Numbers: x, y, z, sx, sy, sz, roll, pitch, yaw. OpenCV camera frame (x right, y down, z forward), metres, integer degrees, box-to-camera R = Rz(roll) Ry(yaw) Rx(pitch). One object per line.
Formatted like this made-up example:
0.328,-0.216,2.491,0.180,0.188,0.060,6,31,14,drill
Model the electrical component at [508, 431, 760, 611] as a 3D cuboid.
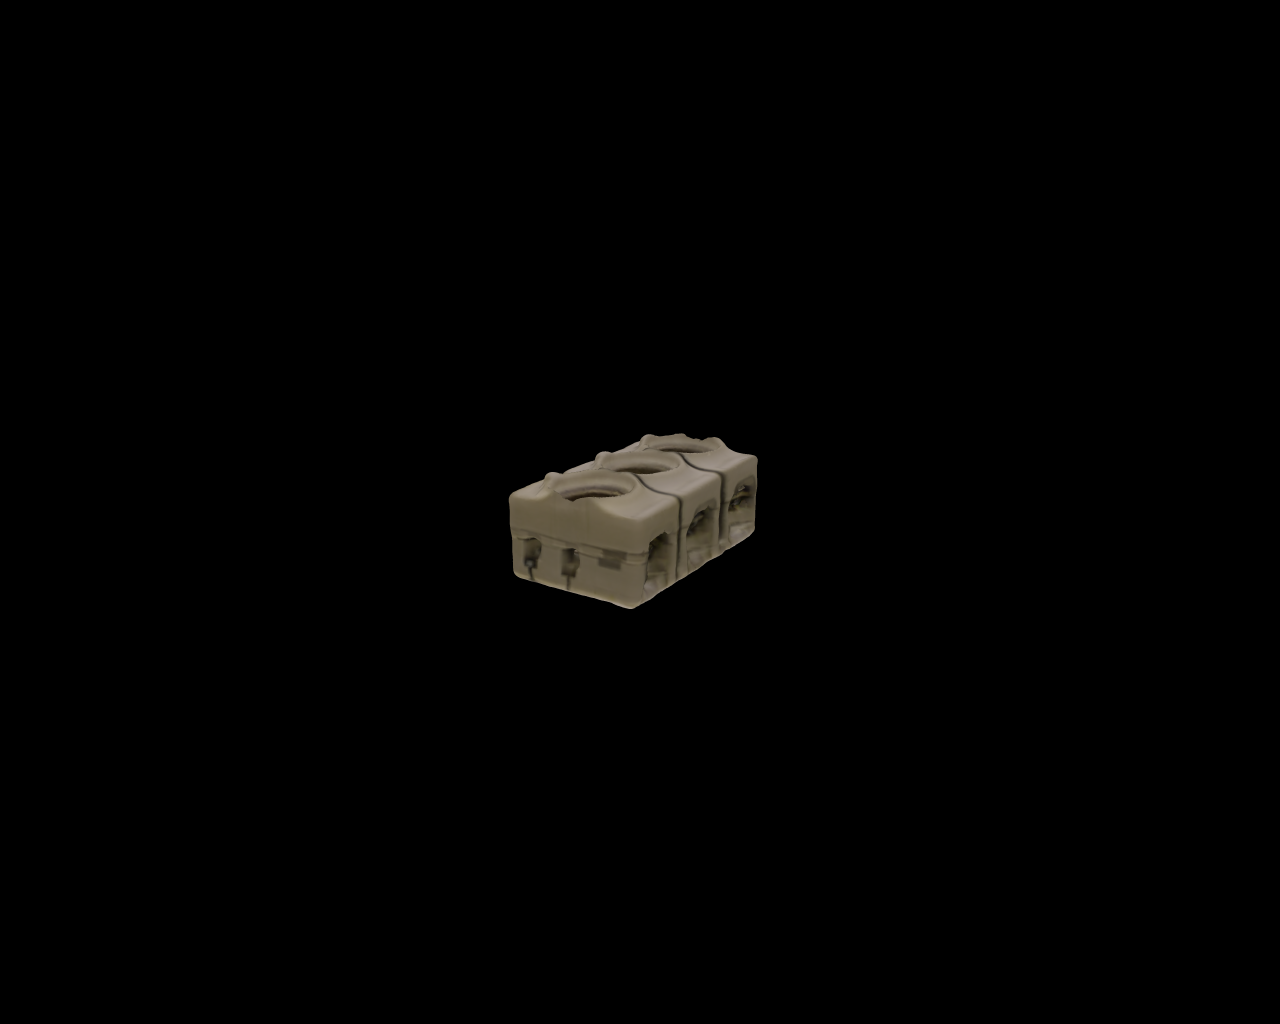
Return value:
0.001,-0.003,0.650,0.089,0.061,0.150,11,21,30,electrical component
